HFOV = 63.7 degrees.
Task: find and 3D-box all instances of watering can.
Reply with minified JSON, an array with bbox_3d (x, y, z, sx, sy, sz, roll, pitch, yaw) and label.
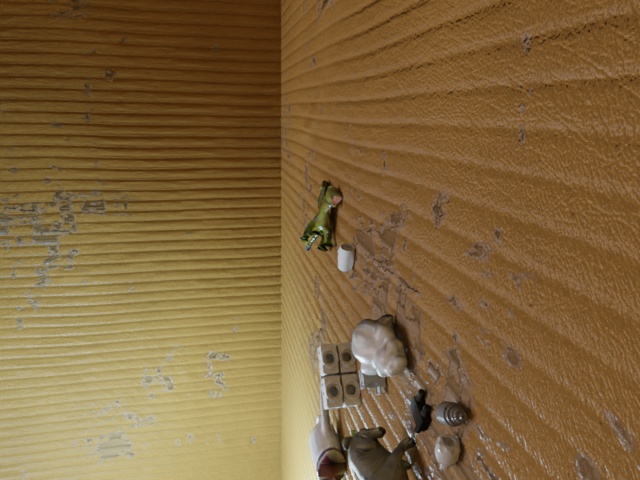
[{"bbox_3d":[0.020,0.693,1.800,0.228,0.104,0.342,-122,32,-66],"label":"watering can"}]

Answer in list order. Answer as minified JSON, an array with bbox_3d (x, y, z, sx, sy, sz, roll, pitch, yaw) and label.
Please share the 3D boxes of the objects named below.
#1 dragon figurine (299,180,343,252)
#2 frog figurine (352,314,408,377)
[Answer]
[{"bbox_3d":[0.006,-0.094,1.868,0.407,0.122,0.245,150,135,-74],"label":"dragon figurine"},{"bbox_3d":[0.134,0.257,1.176,0.162,0.122,0.135,-90,23,-64],"label":"frog figurine"}]
